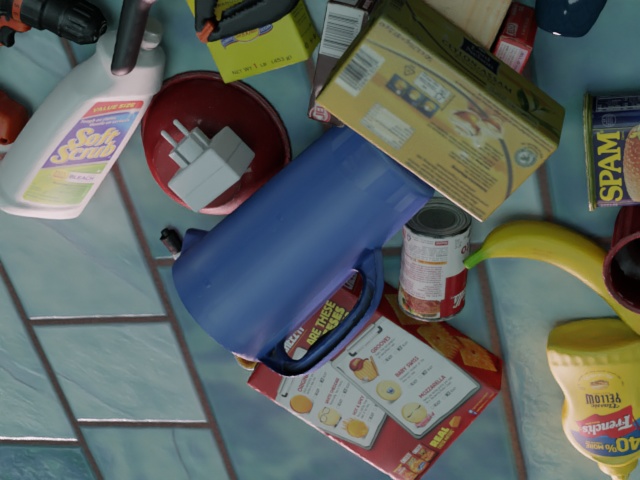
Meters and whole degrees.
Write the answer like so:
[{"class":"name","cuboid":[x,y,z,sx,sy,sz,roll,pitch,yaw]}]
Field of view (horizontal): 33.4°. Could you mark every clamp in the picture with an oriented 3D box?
[{"class":"clamp","cuboid":[-0.029,-0.239,0.874,0.164,0.036,0.210,28,122,-14]},{"class":"clamp","cuboid":[-0.169,-0.237,0.918,0.120,0.039,0.172,41,118,-6]}]

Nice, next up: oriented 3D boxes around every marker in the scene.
[{"class":"marker","cuboid":[-0.136,0.036,1.164,0.020,0.020,0.121,-20,115,30]}]

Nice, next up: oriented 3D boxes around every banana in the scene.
[{"class":"banana","cuboid":[0.236,0.027,1.004,0.198,0.037,0.070,22,104,-1]}]

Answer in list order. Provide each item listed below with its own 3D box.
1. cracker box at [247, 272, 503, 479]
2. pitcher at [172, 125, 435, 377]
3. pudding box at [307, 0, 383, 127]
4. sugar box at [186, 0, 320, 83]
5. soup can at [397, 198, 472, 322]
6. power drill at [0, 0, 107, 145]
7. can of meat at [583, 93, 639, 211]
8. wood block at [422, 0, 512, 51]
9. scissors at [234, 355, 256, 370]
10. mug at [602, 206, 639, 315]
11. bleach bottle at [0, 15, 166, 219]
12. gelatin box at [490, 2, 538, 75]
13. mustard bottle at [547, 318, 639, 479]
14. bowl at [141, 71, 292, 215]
[{"class":"cracker box","cuboid":[0.058,0.138,1.122,0.213,0.072,0.164,34,118,-4]},{"class":"pitcher","cuboid":[-0.007,0.001,0.993,0.149,0.145,0.243,39,111,-25]},{"class":"pudding box","cuboid":[0.024,-0.167,0.920,0.039,0.090,0.114,18,127,5]},{"class":"sugar box","cuboid":[-0.076,-0.233,0.938,0.093,0.048,0.176,-12,119,27]},{"class":"soup can","cuboid":[0.110,0.019,1.033,0.068,0.068,0.102,9,125,14]},{"class":"power drill","cuboid":[-0.308,-0.188,1.047,0.184,0.057,0.188,28,126,3]},{"class":"can of meat","cuboid":[0.272,-0.077,0.916,0.084,0.057,0.102,-2,123,17]},{"class":"wood block","cuboid":[0.112,-0.209,0.858,0.090,0.090,0.206,23,128,2]},{"class":"scissors","cuboid":[-0.046,0.073,1.159,0.096,0.016,0.202,20,128,3]},{"class":"mug","cuboid":[0.311,0.004,0.941,0.117,0.081,0.093,-24,112,32]},{"class":"bleach bottle","cuboid":[-0.229,-0.122,1.042,0.102,0.068,0.251,6,139,-39]},{"class":"gelatin box","cuboid":[0.154,-0.145,0.899,0.030,0.073,0.089,21,128,4]},{"class":"mustard bottle","cuboid":[0.292,0.170,1.079,0.096,0.058,0.191,-6,121,20]},{"class":"bowl","cuboid":[-0.112,-0.082,1.050,0.162,0.055,0.162,9,126,13]}]
